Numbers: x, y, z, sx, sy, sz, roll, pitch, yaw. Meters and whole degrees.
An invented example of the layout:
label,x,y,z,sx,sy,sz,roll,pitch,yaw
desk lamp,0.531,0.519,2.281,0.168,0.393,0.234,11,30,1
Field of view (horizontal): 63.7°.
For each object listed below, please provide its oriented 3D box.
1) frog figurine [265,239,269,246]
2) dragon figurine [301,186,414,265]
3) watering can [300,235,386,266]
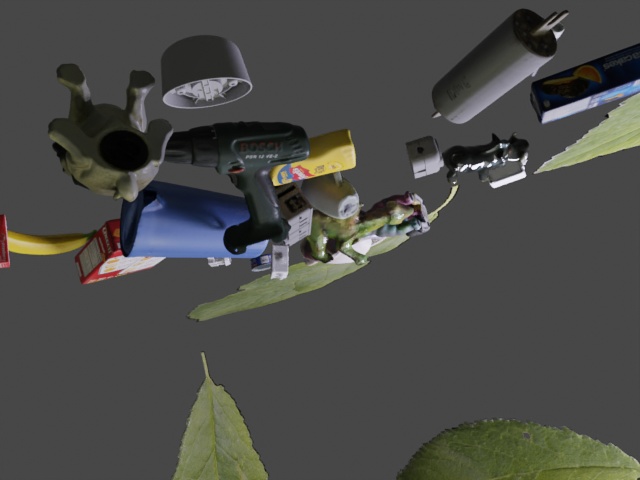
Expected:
label,x,y,z,sx,sy,sz,roll,pitch,yaw
frog figurine,-0.204,-0.030,1.072,0.160,0.120,0.140,12,-146,31
dragon figurine,0.004,-0.059,1.170,0.410,0.125,0.237,5,142,1
watering can,0.029,0.027,1.517,0.344,0.105,0.224,-22,163,36
